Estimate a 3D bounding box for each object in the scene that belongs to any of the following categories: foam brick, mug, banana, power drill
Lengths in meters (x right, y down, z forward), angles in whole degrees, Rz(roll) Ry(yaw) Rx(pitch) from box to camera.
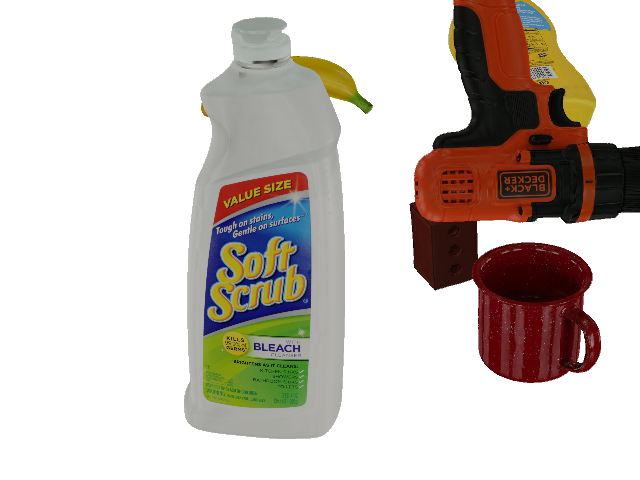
[{"bbox_3d":[0.126,0.000,1.087,0.053,0.078,0.051,-15,30,-14],"label":"foam brick"},{"bbox_3d":[0.175,0.064,0.848,0.093,0.081,0.117,-24,36,-30],"label":"mug"},{"bbox_3d":[-0.039,-0.161,1.105,0.197,0.070,0.037,-7,-41,-28],"label":"banana"},{"bbox_3d":[0.150,-0.104,0.686,0.184,0.188,0.057,-3,1,-2],"label":"power drill"}]

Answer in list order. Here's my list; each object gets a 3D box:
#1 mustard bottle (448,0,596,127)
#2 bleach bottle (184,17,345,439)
[{"bbox_3d":[0.168,-0.172,0.959,0.096,0.192,0.058,-10,-37,-10],"label":"mustard bottle"},{"bbox_3d":[-0.037,-0.004,0.621,0.102,0.251,0.068,4,28,10],"label":"bleach bottle"}]
